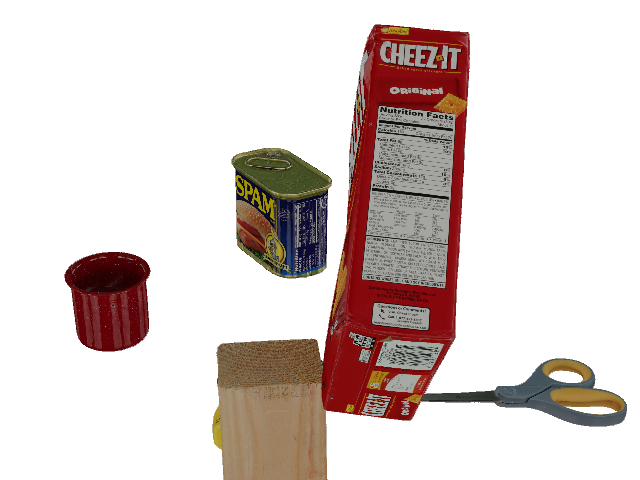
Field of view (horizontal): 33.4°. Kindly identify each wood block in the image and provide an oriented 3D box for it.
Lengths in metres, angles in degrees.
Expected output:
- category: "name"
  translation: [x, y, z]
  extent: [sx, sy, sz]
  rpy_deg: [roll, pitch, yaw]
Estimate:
- category: "wood block"
  translation: [-0.041, 0.199, 0.934]
  extent: [0.090, 0.206, 0.091]
  rpy_deg: [-3, 19, -5]

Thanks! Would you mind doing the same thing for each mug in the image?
- category: "mug"
  translation: [-0.243, 0.066, 1.199]
  extent: [0.117, 0.081, 0.093]
  rpy_deg: [24, 36, 35]

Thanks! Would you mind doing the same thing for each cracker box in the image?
- category: "cracker box"
  translation: [0.047, -0.008, 0.706]
  extent: [0.072, 0.213, 0.164]
  rpy_deg: [7, -26, -1]

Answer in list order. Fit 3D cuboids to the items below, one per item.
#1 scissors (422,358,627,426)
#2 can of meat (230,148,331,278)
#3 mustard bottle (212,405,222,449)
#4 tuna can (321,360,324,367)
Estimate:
- category: "scissors"
  translation: [0.170, 0.128, 0.947]
  extent: [0.201, 0.016, 0.096]
  rpy_deg: [9, 27, -1]
- category: "can of meat"
  translation: [-0.035, -0.024, 0.933]
  extent: [0.057, 0.084, 0.102]
  rpy_deg: [-15, 31, -29]
- category: "mustard bottle"
  translation: [-0.081, 0.192, 1.344]
  extent: [0.096, 0.058, 0.191]
  rpy_deg: [-2, 26, 1]
- category: "tuna can"
  translation: [-0.034, 0.150, 1.127]
  extent: [0.086, 0.034, 0.086]
  rpy_deg: [1, 14, 0]
